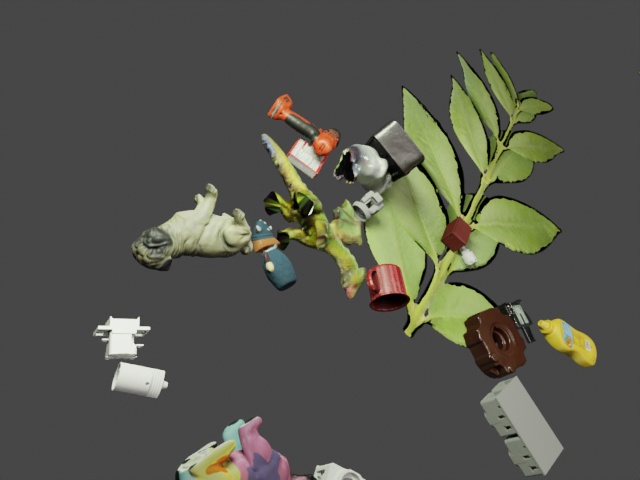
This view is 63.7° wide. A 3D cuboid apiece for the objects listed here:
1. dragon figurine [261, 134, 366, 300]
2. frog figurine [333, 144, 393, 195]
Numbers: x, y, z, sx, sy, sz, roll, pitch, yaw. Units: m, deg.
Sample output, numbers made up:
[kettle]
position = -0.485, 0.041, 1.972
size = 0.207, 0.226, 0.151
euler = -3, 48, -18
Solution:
[dragon figurine]
position = 0.004, -0.060, 1.200
size = 0.242, 0.120, 0.417
euler = 9, 57, -51
[frog figurine]
position = 0.130, -0.178, 1.319
size = 0.159, 0.137, 0.123
euler = 7, 82, -30
